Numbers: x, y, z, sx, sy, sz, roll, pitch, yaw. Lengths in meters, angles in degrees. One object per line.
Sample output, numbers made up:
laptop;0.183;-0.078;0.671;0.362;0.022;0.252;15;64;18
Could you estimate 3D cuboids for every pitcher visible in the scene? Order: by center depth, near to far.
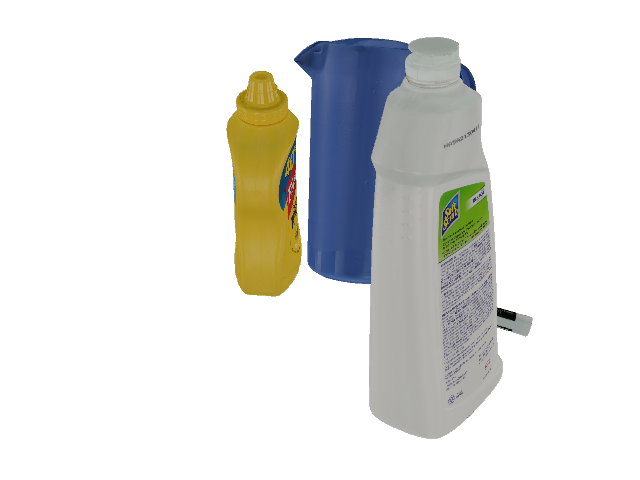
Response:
pitcher;0.059;-0.083;1.094;0.149;0.243;0.144;12;14;32

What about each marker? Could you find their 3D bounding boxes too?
marker;0.135;0.063;0.989;0.121;0.020;0.020;17;1;4

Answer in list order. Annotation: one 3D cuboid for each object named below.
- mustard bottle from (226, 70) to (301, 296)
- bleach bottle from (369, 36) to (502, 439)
mustard bottle;-0.046;-0.053;0.885;0.058;0.192;0.096;4;39;6
bleach bottle;0.072;-0.003;0.658;0.068;0.251;0.102;18;36;31
